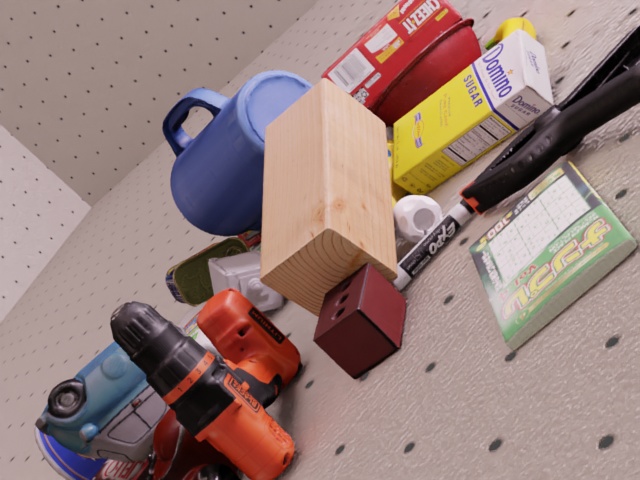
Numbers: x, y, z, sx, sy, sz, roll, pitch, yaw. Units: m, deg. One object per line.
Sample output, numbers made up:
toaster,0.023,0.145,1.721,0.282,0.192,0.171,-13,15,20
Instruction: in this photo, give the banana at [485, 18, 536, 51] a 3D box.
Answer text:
banana,0.209,-0.202,1.168,0.070,0.037,0.197,-61,4,29

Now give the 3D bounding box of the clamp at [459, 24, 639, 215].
clamp,0.204,-0.098,0.890,0.210,0.036,0.164,-41,6,32

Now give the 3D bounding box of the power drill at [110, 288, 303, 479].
power drill,-0.088,0.103,0.910,0.057,0.184,0.187,-41,6,16

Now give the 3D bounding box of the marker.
marker,0.106,-0.004,0.946,0.121,0.020,0.020,-46,15,0

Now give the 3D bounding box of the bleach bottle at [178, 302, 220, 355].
bleach bottle,-0.137,0.127,1.185,0.102,0.068,0.251,-49,12,2

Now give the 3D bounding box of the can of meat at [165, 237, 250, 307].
can of meat,-0.139,0.040,1.334,0.102,0.057,0.084,-30,6,-17

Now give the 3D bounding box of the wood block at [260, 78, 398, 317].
wood block,0.007,-0.040,0.995,0.091,0.090,0.206,-36,36,30

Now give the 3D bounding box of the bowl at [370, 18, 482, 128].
bowl,0.130,-0.173,1.201,0.162,0.055,0.162,-41,-7,-7

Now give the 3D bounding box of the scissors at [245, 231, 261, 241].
scissors,-0.018,-0.070,1.339,0.202,0.016,0.096,-20,58,32

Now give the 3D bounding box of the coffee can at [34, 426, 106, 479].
coffee can,-0.230,0.193,1.183,0.140,0.102,0.103,-43,15,10

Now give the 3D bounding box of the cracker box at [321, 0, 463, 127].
cracker box,0.103,-0.219,1.298,0.164,0.072,0.213,-42,-8,11

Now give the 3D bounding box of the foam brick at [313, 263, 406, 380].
foam brick,0.035,0.066,0.890,0.053,0.051,0.078,-39,16,24

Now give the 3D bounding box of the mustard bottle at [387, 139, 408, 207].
mustard bottle,0.055,-0.052,1.138,0.096,0.058,0.191,-33,19,36

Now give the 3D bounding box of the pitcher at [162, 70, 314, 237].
pitcher,-0.089,-0.107,1.237,0.243,0.149,0.145,142,127,-62

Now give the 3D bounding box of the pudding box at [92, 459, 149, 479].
pudding box,-0.182,0.231,1.072,0.090,0.039,0.114,-51,16,-20

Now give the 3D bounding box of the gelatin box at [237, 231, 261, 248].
gelatin box,-0.100,-0.040,1.444,0.030,0.073,0.089,-34,16,24

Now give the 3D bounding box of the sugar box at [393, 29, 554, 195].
sugar box,0.148,-0.124,1.064,0.176,0.048,0.093,-39,33,36
